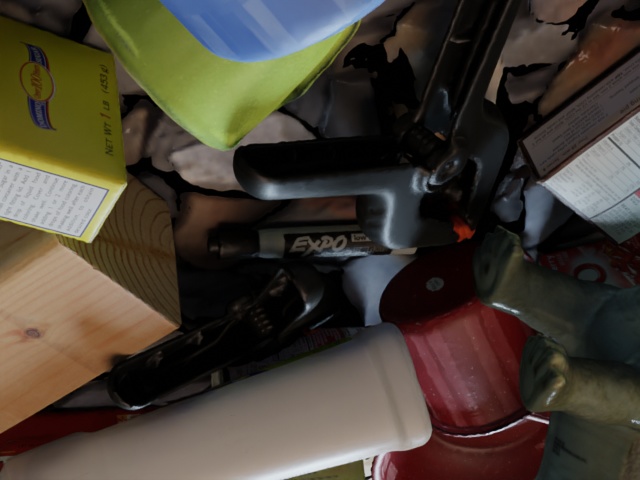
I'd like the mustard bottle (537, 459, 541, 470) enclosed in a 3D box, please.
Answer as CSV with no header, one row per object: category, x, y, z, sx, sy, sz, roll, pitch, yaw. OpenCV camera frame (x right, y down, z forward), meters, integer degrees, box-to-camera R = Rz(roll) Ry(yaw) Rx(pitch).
mustard bottle,0.260,0.166,0.834,0.191,0.058,0.096,-16,130,1

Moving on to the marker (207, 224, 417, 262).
marker,-0.004,0.001,0.609,0.121,0.020,0.020,-2,137,-13

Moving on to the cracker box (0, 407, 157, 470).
cracker box,-0.199,0.209,0.742,0.164,0.072,0.214,-1,136,-16

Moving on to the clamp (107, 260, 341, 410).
clamp,-0.026,0.041,0.568,0.120,0.039,0.171,-26,177,23

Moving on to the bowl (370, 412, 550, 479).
bowl,0.117,0.147,0.761,0.162,0.055,0.162,2,136,2

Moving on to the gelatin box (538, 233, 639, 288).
gelatin box,0.182,0.041,0.651,0.073,0.089,0.030,-14,140,-1

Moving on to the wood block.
wood block,-0.182,0.041,0.550,0.206,0.090,0.090,-30,135,18

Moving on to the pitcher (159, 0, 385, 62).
pitcher,-0.054,-0.176,0.294,0.149,0.145,0.242,-28,126,21

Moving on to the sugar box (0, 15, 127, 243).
sugar box,-0.170,-0.064,0.436,0.176,0.093,0.048,18,128,-32

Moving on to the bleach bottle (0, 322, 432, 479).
bleach bottle,-0.071,0.113,0.573,0.250,0.068,0.102,-17,172,-4

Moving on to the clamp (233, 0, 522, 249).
clamp,0.057,-0.054,0.523,0.164,0.036,0.209,-44,154,3

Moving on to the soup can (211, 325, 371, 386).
soup can,-0.014,0.090,0.668,0.102,0.068,0.068,-2,137,-12

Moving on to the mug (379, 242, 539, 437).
mug,0.094,0.048,0.636,0.117,0.093,0.081,-43,118,-27

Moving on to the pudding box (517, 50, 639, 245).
pudding box,0.180,-0.056,0.585,0.114,0.039,0.089,-39,132,23
